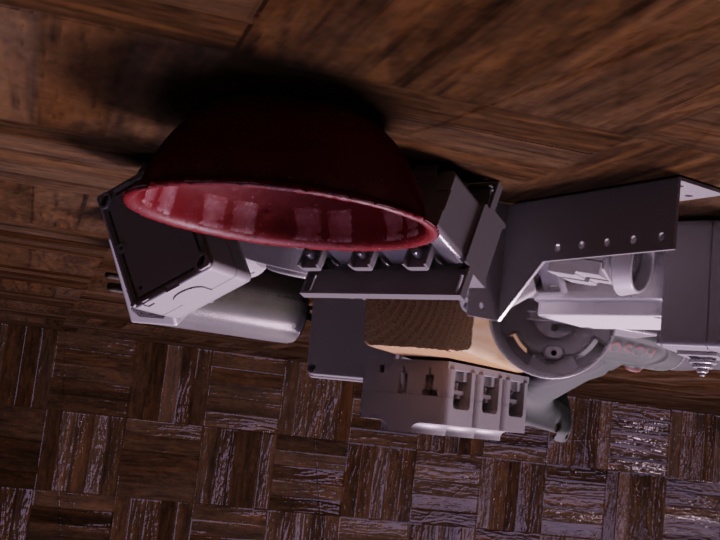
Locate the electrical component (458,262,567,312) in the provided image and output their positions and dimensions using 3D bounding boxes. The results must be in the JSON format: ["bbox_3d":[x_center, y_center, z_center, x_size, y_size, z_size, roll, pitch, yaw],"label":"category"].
[{"bbox_3d":[0.102,0.002,0.766,0.064,0.042,0.081,-23,-167,-40],"label":"electrical component"}]

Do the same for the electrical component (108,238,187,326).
[{"bbox_3d":[-0.167,-0.007,0.923,0.047,0.083,0.075,3,-151,23],"label":"electrical component"}]

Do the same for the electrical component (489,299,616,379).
[{"bbox_3d":[0.157,0.038,0.868,0.099,0.099,0.064,5,178,13],"label":"electrical component"}]

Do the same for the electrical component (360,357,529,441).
[{"bbox_3d":[0.078,0.119,0.974,0.089,0.061,0.150,-1,170,36],"label":"electrical component"}]

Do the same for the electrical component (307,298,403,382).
[{"bbox_3d":[0.007,0.060,1.099,0.109,0.108,0.056,2,173,30],"label":"electrical component"}]

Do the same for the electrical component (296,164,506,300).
[{"bbox_3d":[0.016,-0.024,0.652,0.121,0.078,0.063,0,147,39],"label":"electrical component"}]

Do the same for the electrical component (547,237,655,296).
[{"bbox_3d":[0.163,-0.009,0.719,0.055,0.048,0.066,10,175,35],"label":"electrical component"}]

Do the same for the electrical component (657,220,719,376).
[{"bbox_3d":[0.229,0.020,0.682,0.061,0.096,0.062,0,170,33],"label":"electrical component"}]

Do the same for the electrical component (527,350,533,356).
[{"bbox_3d":[0.179,0.068,1.197,0.113,0.057,0.078,4,171,19],"label":"electrical component"}]

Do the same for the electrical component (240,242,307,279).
[{"bbox_3d":[-0.041,-0.028,0.766,0.099,0.064,0.099,13,-176,-1],"label":"electrical component"}]

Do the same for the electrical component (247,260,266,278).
[{"bbox_3d":[-0.092,-0.020,0.841,0.079,0.044,0.077,2,171,28],"label":"electrical component"}]

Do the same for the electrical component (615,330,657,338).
[{"bbox_3d":[0.223,0.028,0.917,0.083,0.047,0.076,10,170,-19],"label":"electrical component"}]

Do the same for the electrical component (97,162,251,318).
[{"bbox_3d":[-0.117,-0.025,0.683,0.062,0.096,0.061,-27,161,16],"label":"electrical component"}]

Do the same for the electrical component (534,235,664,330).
[{"bbox_3d":[0.193,0.011,0.786,0.113,0.057,0.078,-2,169,44],"label":"electrical component"}]
